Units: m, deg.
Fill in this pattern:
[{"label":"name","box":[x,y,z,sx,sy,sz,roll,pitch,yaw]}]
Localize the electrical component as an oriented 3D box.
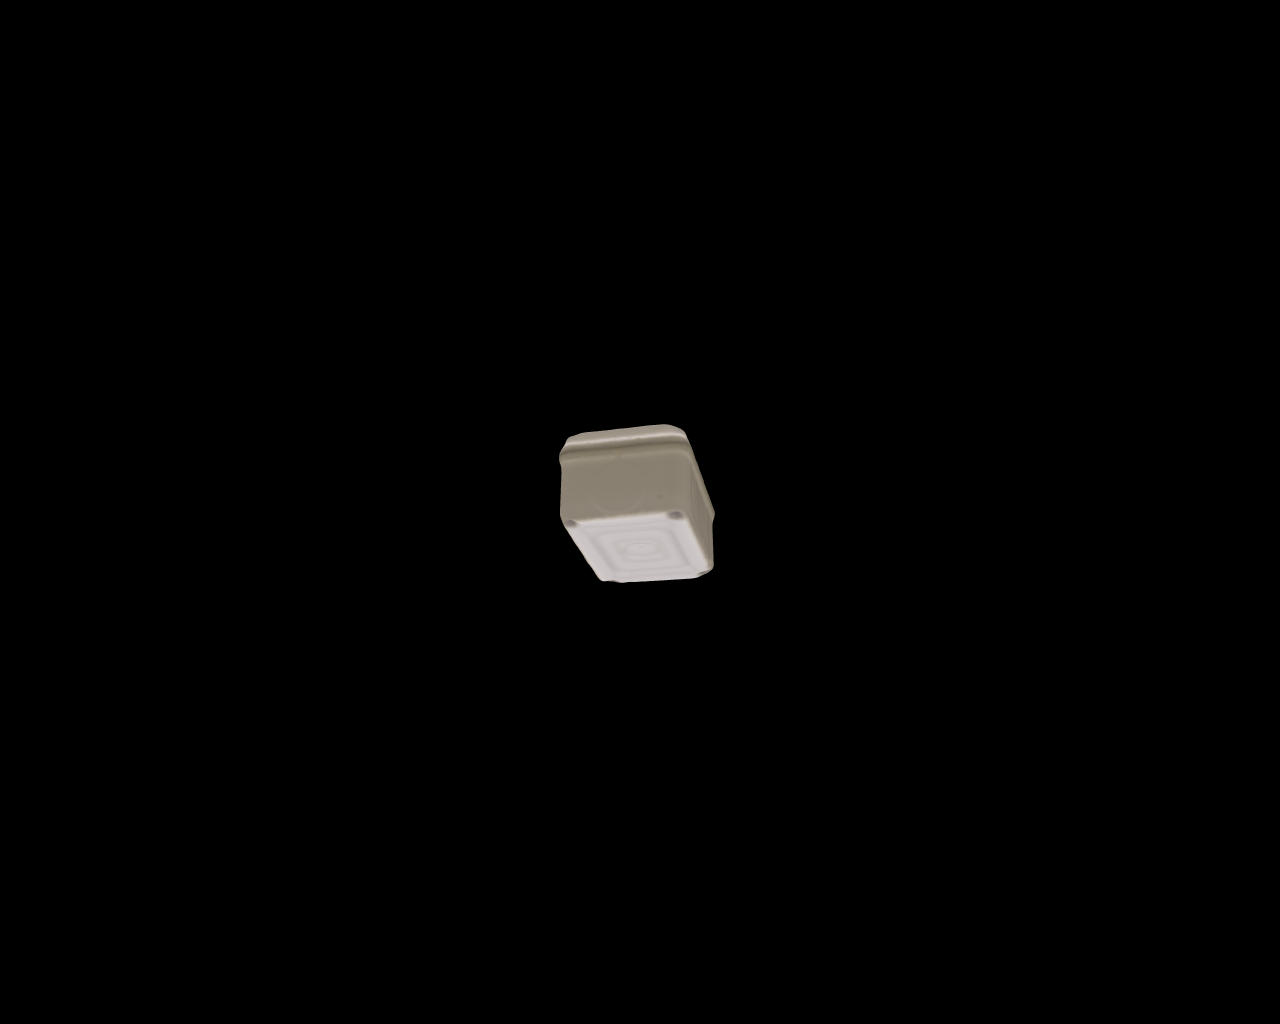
[{"label":"electrical component","box":[0.001,-0.003,0.650,0.078,0.057,0.113,-5,-24,10]}]
